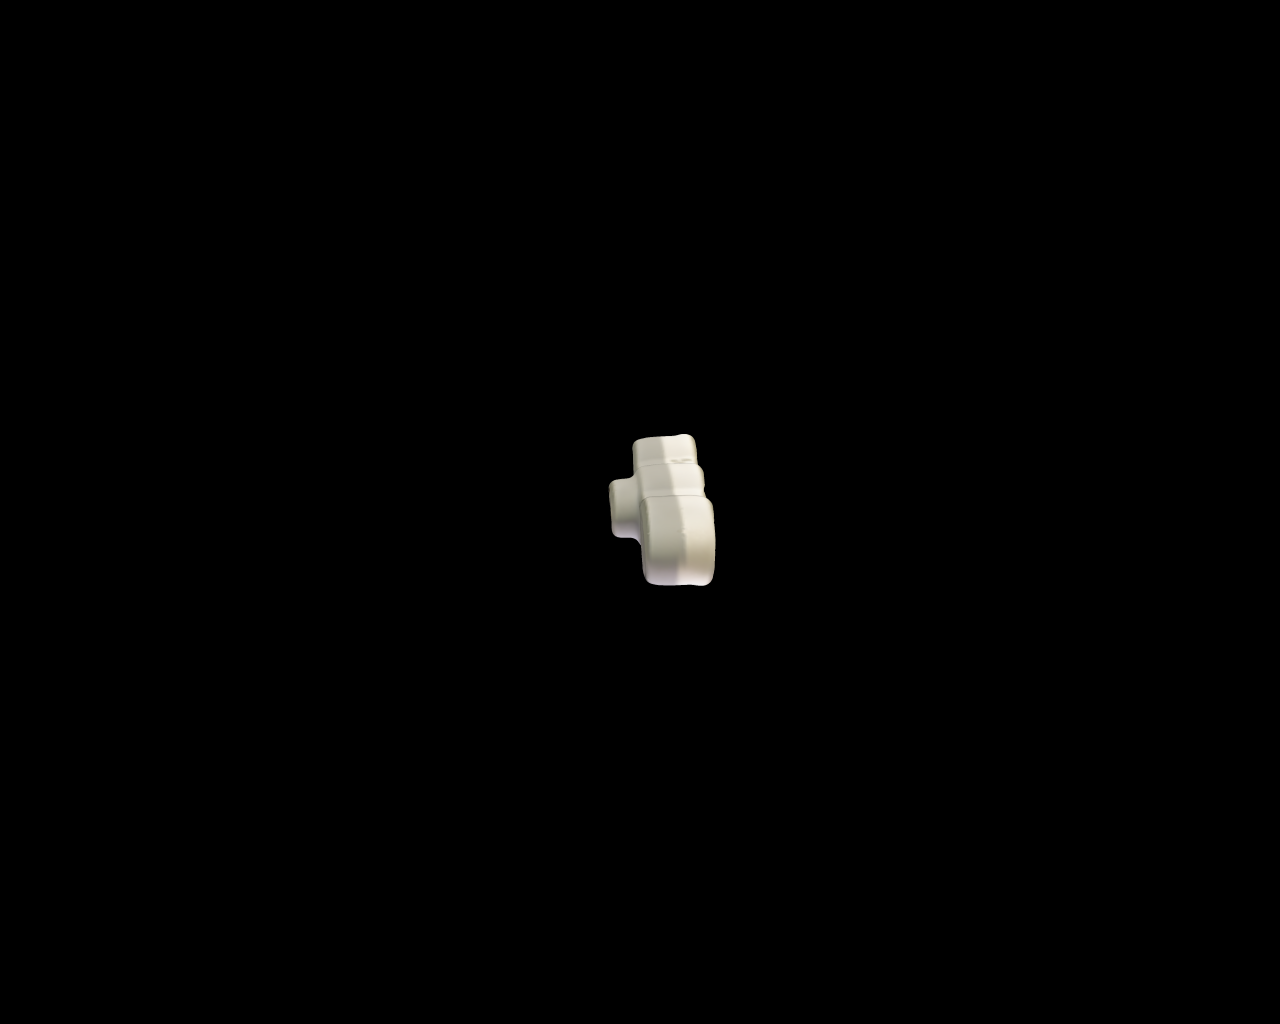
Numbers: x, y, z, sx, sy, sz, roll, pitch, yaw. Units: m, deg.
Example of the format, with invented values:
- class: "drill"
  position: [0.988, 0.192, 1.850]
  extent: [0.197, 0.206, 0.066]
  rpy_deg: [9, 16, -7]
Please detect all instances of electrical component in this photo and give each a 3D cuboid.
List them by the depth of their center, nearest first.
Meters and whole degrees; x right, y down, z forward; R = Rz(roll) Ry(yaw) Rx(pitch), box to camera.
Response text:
- class: "electrical component"
  position: [0.001, -0.003, 0.650]
  extent: [0.074, 0.052, 0.138]
  rpy_deg: [-2, 27, -3]
